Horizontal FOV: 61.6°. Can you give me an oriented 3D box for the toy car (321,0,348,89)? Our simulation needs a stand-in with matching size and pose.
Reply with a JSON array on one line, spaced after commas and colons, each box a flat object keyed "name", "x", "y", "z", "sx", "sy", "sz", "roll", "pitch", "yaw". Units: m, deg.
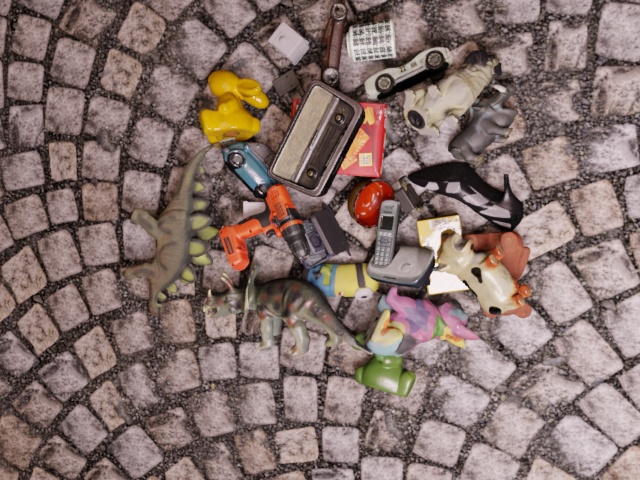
[{"name": "toy car", "x": 0.030, "y": -0.428, "z": 1.195, "sx": 0.053, "sy": 0.089, "sz": 0.202, "roll": 7, "pitch": 98, "yaw": 5}]

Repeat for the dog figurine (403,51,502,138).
[{"name": "dog figurine", "x": 0.285, "y": -0.323, "z": 1.170, "sx": 0.190, "sy": 0.172, "sz": 0.121, "roll": -43, "pitch": 116, "yaw": -23}]

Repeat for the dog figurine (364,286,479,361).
[{"name": "dog figurine", "x": 0.222, "y": 0.197, "z": 1.157, "sx": 0.219, "sy": 0.108, "sz": 0.191, "roll": 23, "pitch": 62, "yaw": 2}]

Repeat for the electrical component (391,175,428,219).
[{"name": "electrical component", "x": 0.203, "y": -0.093, "z": 1.197, "sx": 0.045, "sy": 0.078, "sz": 0.102, "roll": -33, "pitch": 84, "yaw": 35}]

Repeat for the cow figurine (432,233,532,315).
[{"name": "cow figurine", "x": 0.321, "y": 0.068, "z": 1.100, "sx": 0.127, "sy": 0.085, "sz": 0.195, "roll": -37, "pitch": 91, "yaw": 39}]

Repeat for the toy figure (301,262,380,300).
[{"name": "toy figure", "x": 0.048, "y": 0.090, "z": 1.245, "sx": 0.180, "sy": 0.082, "sz": 0.089, "roll": 8, "pitch": 98, "yaw": 12}]

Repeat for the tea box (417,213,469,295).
[{"name": "tea box", "x": 0.277, "y": 0.031, "z": 1.204, "sx": 0.098, "sy": 0.068, "sz": 0.169, "roll": -7, "pitch": 95, "yaw": 12}]

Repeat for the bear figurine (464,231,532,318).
[{"name": "bear figurine", "x": 0.388, "y": 0.079, "z": 1.163, "sx": 0.120, "sy": 0.132, "sz": 0.195, "roll": 1, "pitch": 92, "yaw": 37}]

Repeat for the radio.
[{"name": "radio", "x": -0.005, "y": -0.211, "z": 1.157, "sx": 0.131, "sy": 0.073, "sz": 0.229, "roll": 29, "pitch": 102, "yaw": 8}]

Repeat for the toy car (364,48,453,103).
[{"name": "toy car", "x": 0.195, "y": -0.362, "z": 1.178, "sx": 0.202, "sy": 0.073, "sz": 0.056, "roll": -23, "pitch": 78, "yaw": 12}]

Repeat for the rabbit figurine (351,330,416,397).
[{"name": "rabbit figurine", "x": 0.154, "y": 0.258, "z": 1.242, "sx": 0.159, "sy": 0.121, "sz": 0.170, "roll": 14, "pitch": 79, "yaw": 15}]

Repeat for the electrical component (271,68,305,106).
[{"name": "electrical component", "x": -0.075, "y": -0.366, "z": 1.254, "sx": 0.063, "sy": 0.021, "sz": 0.094, "roll": -29, "pitch": 89, "yaw": 11}]

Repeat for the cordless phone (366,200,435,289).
[{"name": "cordless phone", "x": 0.182, "y": 0.006, "z": 1.166, "sx": 0.147, "sy": 0.088, "sz": 0.184, "roll": 7, "pitch": 93, "yaw": 43}]

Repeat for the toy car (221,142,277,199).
[{"name": "toy car", "x": -0.148, "y": -0.173, "z": 1.247, "sx": 0.161, "sy": 0.109, "sz": 0.103, "roll": 45, "pitch": 84, "yaw": -5}]

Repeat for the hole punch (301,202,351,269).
[{"name": "hole punch", "x": -0.003, "y": -0.004, "z": 1.230, "sx": 0.092, "sy": 0.116, "sz": 0.142, "roll": -32, "pitch": 85, "yaw": 27}]

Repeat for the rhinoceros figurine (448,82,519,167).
[{"name": "rhinoceros figurine", "x": 0.360, "y": -0.250, "z": 1.167, "sx": 0.112, "sy": 0.073, "sz": 0.190, "roll": 41, "pitch": 103, "yaw": 15}]

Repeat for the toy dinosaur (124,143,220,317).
[{"name": "toy dinosaur", "x": -0.349, "y": -0.018, "z": 1.299, "sx": 0.199, "sy": 0.105, "sz": 0.470, "roll": 14, "pitch": 107, "yaw": 1}]

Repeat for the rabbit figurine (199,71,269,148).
[{"name": "rabbit figurine", "x": -0.206, "y": -0.319, "z": 1.240, "sx": 0.162, "sy": 0.121, "sz": 0.173, "roll": -16, "pitch": 73, "yaw": 8}]

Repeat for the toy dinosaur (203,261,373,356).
[{"name": "toy dinosaur", "x": -0.066, "y": 0.147, "z": 1.206, "sx": 0.405, "sy": 0.131, "sz": 0.192, "roll": -1, "pitch": 105, "yaw": 30}]

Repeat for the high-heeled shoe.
[{"name": "high-heeled shoe", "x": 0.324, "y": -0.091, "z": 1.201, "sx": 0.249, "sy": 0.086, "sz": 0.145, "roll": 7, "pitch": 131, "yaw": 28}]
